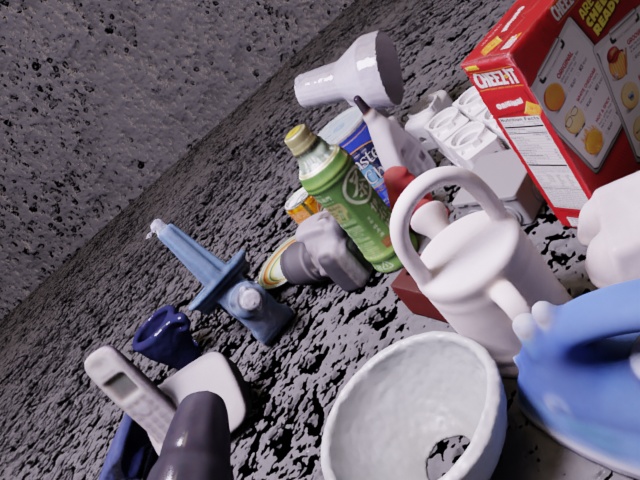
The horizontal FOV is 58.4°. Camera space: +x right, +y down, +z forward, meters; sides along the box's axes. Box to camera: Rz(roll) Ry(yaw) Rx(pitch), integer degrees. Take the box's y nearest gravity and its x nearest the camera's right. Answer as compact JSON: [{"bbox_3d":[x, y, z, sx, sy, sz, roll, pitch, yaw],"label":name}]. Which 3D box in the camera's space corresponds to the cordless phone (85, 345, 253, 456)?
[{"bbox_3d":[-0.187,0.183,0.713,0.147,0.185,0.094,-37,24,10],"label":"cordless phone"}]

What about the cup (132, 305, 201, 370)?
[{"bbox_3d":[-0.231,0.162,0.927,0.117,0.095,0.092,-26,28,32],"label":"cup"}]

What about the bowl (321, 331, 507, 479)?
[{"bbox_3d":[0.086,0.161,0.468,0.167,0.075,0.167,-34,25,19],"label":"bowl"}]

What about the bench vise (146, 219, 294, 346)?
[{"bbox_3d":[-0.143,0.045,0.836,0.206,0.220,0.122,-11,38,49],"label":"bench vise"}]

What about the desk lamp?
[{"bbox_3d":[0.070,-0.218,0.963,0.202,0.214,0.118,-24,30,36],"label":"desk lamp"}]

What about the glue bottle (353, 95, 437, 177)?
[{"bbox_3d":[0.103,-0.143,0.834,0.037,0.173,0.078,-13,37,47],"label":"glue bottle"}]

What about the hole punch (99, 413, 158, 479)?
[{"bbox_3d":[-0.256,0.285,0.763,0.101,0.091,0.108,-33,26,21],"label":"hole punch"}]

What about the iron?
[{"bbox_3d":[0.208,0.072,0.349,0.257,0.142,0.119,-15,36,46],"label":"iron"}]

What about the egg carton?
[{"bbox_3d":[0.287,-0.013,0.462,0.150,0.069,0.107,-27,28,31],"label":"egg carton"}]

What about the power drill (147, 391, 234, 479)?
[{"bbox_3d":[-0.046,0.241,0.369,0.075,0.209,0.229,-29,27,26],"label":"power drill"}]

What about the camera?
[{"bbox_3d":[0.008,0.003,0.824,0.136,0.101,0.143,-22,31,38],"label":"camera"}]

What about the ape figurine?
[{"bbox_3d":[0.120,-0.061,0.772,0.076,0.092,0.078,-25,29,34],"label":"ape figurine"}]

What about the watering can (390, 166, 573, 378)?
[{"bbox_3d":[0.128,0.020,0.494,0.101,0.194,0.172,-48,25,-14],"label":"watering can"}]
